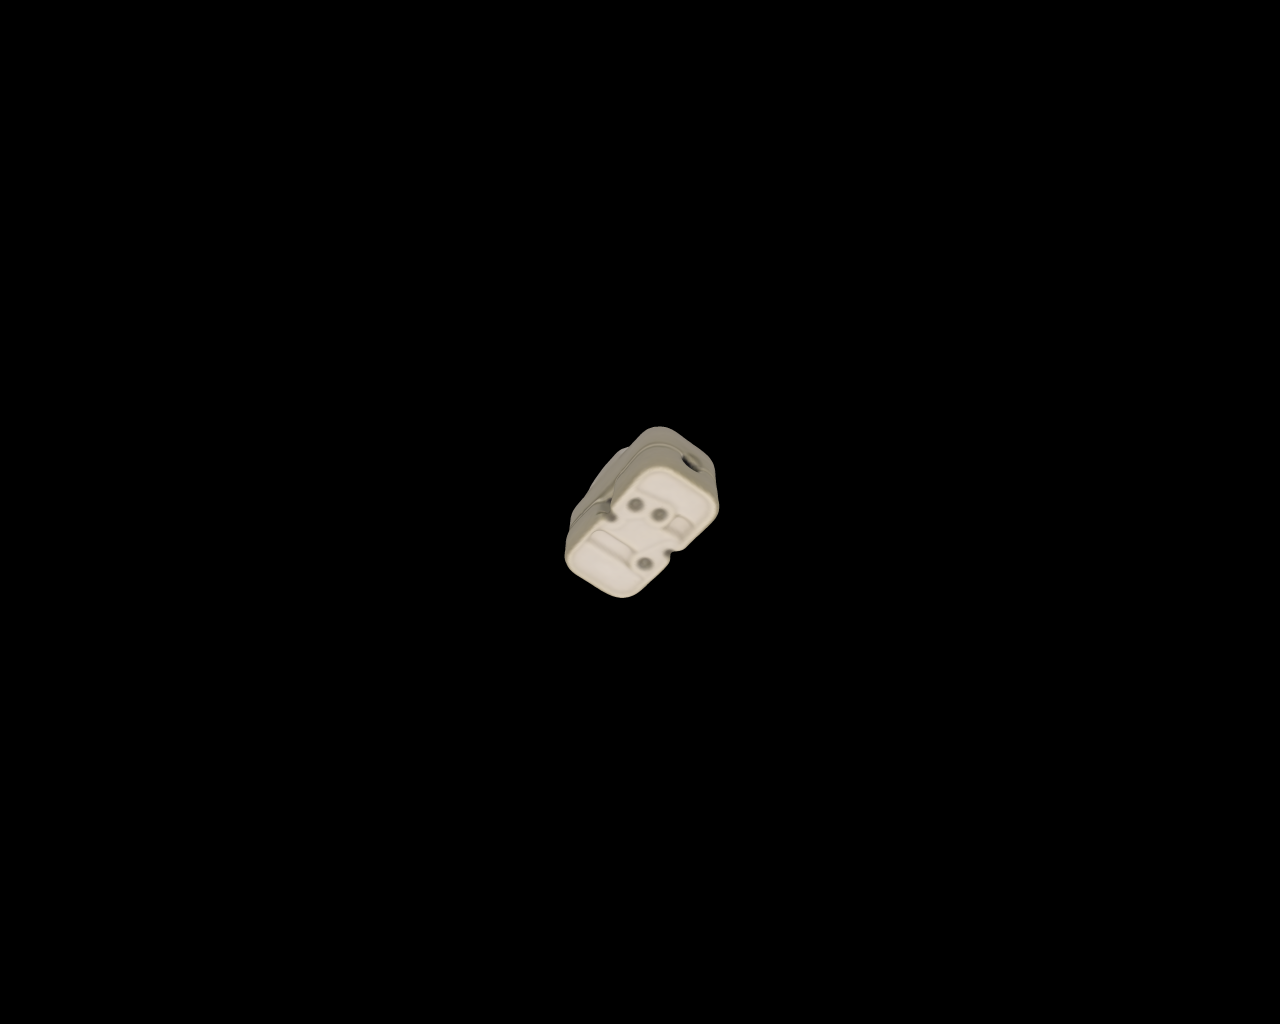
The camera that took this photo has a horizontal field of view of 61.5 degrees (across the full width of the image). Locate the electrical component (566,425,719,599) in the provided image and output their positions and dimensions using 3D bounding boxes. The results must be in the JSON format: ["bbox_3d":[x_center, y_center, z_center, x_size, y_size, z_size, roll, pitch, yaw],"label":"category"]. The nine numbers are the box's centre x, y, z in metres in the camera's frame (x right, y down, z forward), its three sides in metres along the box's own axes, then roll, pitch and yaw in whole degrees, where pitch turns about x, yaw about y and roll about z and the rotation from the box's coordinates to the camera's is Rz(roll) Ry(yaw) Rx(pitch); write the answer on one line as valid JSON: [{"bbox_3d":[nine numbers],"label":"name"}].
[{"bbox_3d":[0.001,-0.003,0.650,0.053,0.095,0.059,33,28,-20],"label":"electrical component"}]
